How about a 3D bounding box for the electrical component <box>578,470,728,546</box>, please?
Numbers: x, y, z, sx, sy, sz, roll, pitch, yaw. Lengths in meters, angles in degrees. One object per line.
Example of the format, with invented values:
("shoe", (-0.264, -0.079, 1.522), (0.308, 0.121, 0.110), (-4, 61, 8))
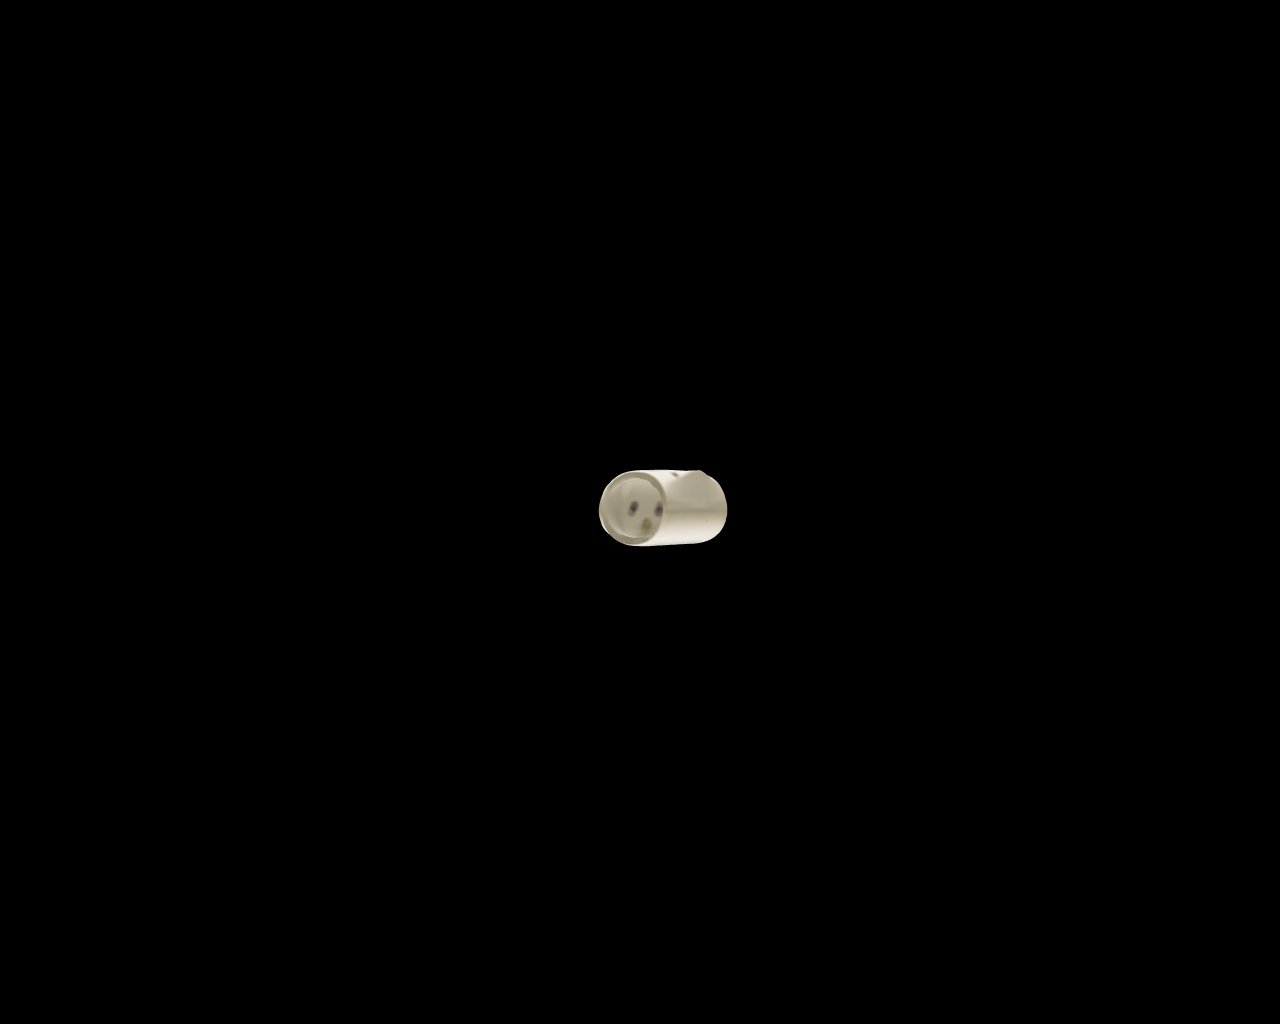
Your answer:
("electrical component", (0.001, -0.003, 0.650), (0.079, 0.043, 0.077), (0, 0, 32))
